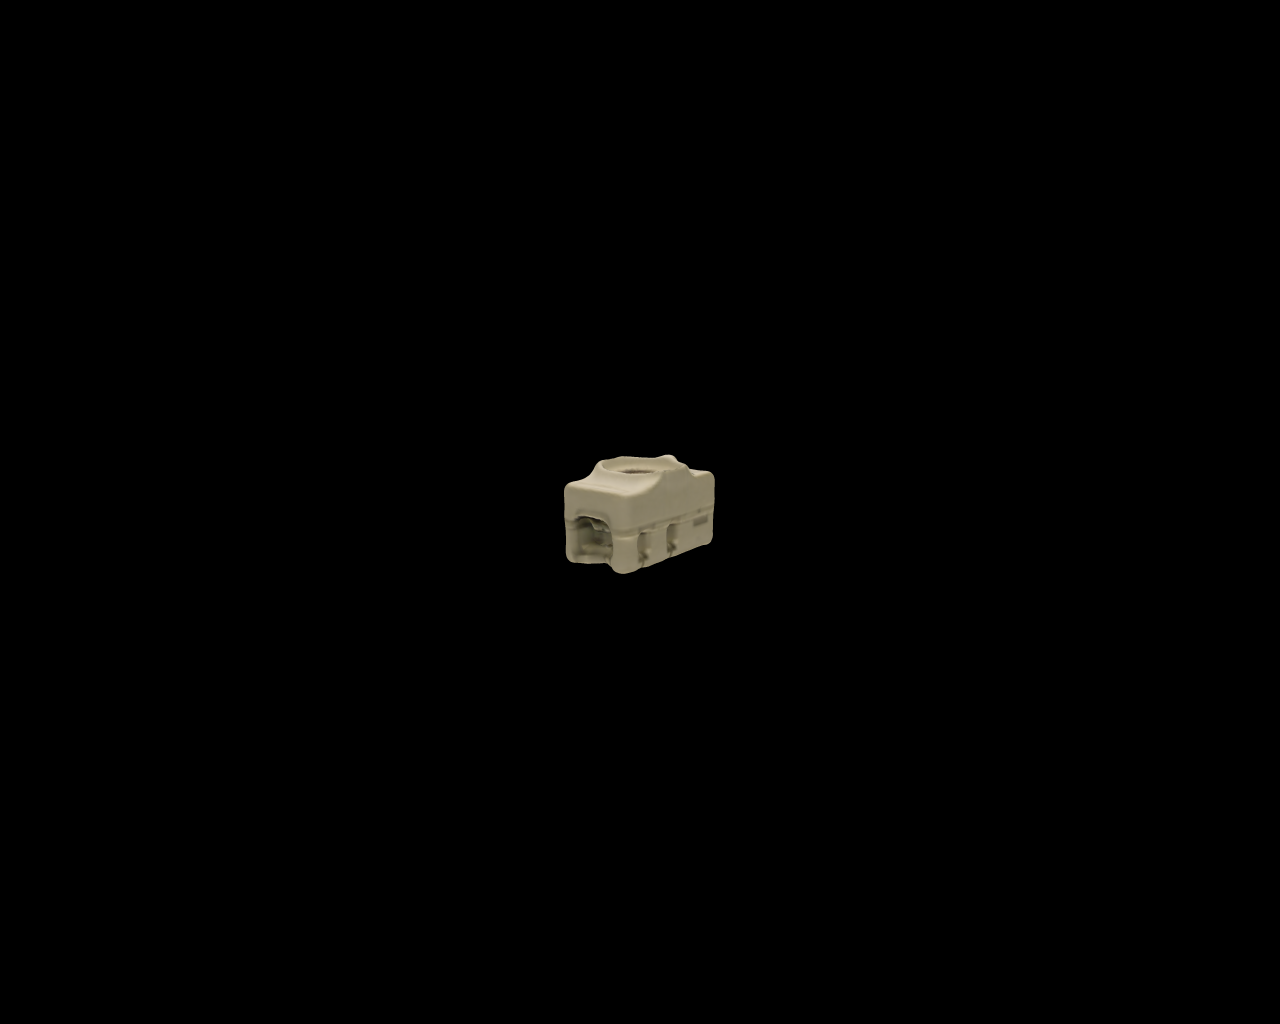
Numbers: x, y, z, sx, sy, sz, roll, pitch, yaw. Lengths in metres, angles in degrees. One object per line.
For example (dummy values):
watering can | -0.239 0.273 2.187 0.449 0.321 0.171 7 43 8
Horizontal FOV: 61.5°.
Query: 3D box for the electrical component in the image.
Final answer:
electrical component | 0.001 -0.003 0.650 0.050 0.055 0.090 11 17 38
